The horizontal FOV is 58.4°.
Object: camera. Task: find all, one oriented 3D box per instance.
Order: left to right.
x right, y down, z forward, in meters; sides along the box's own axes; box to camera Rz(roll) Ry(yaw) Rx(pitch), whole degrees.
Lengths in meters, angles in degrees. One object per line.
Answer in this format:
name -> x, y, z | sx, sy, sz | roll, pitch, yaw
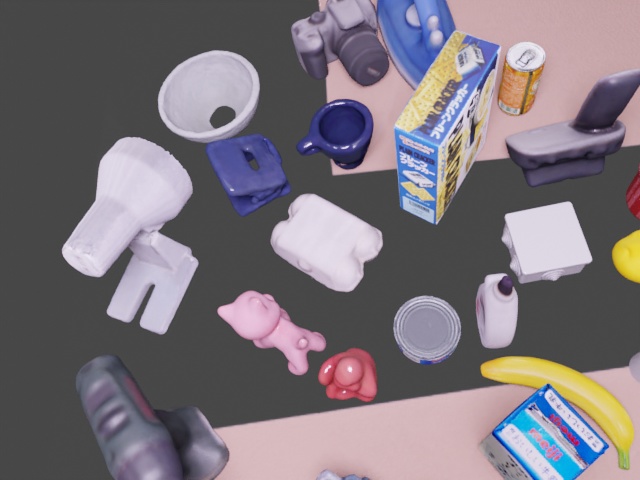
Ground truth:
camera -> 0.041, -0.315, 0.919 | 0.143, 0.101, 0.136 | -26, 65, -2

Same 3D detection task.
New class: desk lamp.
desk lamp -> -0.244, -0.003, 0.772 | 0.117, 0.214, 0.203 | 14, 70, 16

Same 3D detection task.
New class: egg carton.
egg carton -> 0.007, 0.003, 0.805 | 0.150, 0.069, 0.107 | 29, 75, 20

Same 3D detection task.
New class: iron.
iron -> 0.161, -0.343, 0.888 | 0.118, 0.142, 0.258 | -15, 65, 3

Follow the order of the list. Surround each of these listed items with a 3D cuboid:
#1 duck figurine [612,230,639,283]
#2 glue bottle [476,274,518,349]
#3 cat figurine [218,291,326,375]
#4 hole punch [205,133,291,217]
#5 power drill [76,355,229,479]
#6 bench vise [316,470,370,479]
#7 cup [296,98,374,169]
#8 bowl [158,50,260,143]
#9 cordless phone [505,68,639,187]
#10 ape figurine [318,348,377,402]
duck figurine -> 0.429, 0.010, 0.719 | 0.104, 0.086, 0.077 | -5, 66, 8
glue bottle -> 0.212, 0.075, 0.681 | 0.037, 0.173, 0.078 | -8, 66, 7
cat figurine -> -0.063, 0.112, 0.744 | 0.127, 0.118, 0.067 | 28, 74, 20
hole punch -> -0.107, -0.109, 0.861 | 0.101, 0.091, 0.108 | -28, 65, -3
power drill -> -0.182, 0.237, 0.660 | 0.076, 0.209, 0.229 | -42, 66, -9
bench vise -> 0.075, 0.316, 0.575 | 0.207, 0.220, 0.121 | 13, 70, 15
cup -> 0.026, -0.141, 0.850 | 0.118, 0.095, 0.091 | -27, 65, -2
bowl -> -0.170, -0.218, 0.929 | 0.167, 0.075, 0.167 | -4, 66, 8
cordless phone -> 0.331, -0.158, 0.754 | 0.147, 0.185, 0.094 | -16, 65, 3
ape figurine -> 0.037, 0.168, 0.716 | 0.077, 0.092, 0.076 | 36, 77, 22
